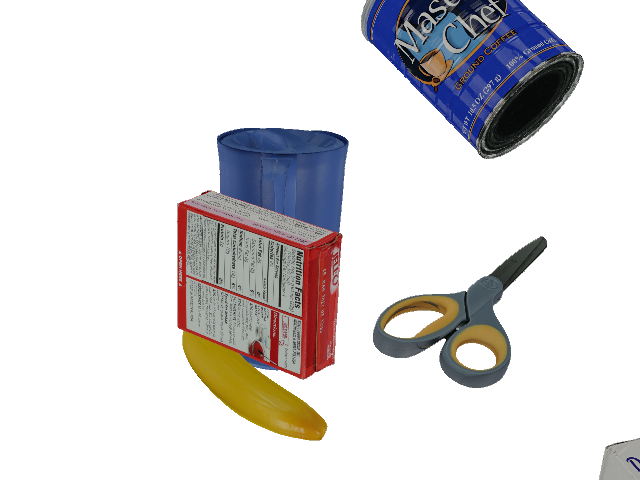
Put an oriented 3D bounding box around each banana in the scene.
[{"bbox_3d":[-0.065,0.100,0.854,0.069,0.037,0.198,-10,30,-24],"label":"banana"}]

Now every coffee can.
[{"bbox_3d":[0.113,-0.146,0.810,0.102,0.140,0.103,-34,-23,-16],"label":"coffee can"}]

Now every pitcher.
[{"bbox_3d":[-0.043,0.010,1.101,0.148,0.243,0.145,-14,23,-42],"label":"pitcher"}]

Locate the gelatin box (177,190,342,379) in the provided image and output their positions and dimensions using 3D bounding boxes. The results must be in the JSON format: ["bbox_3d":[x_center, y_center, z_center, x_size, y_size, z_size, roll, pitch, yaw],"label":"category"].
[{"bbox_3d":[-0.032,0.021,0.545,0.089,0.073,0.030,18,28,32],"label":"gelatin box"}]

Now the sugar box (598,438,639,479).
[{"bbox_3d":[0.191,0.181,0.501,0.048,0.093,0.176,-9,29,-21],"label":"sugar box"}]

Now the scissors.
[{"bbox_3d":[0.123,0.047,0.724,0.201,0.016,0.096,-19,42,-36],"label":"scissors"}]
